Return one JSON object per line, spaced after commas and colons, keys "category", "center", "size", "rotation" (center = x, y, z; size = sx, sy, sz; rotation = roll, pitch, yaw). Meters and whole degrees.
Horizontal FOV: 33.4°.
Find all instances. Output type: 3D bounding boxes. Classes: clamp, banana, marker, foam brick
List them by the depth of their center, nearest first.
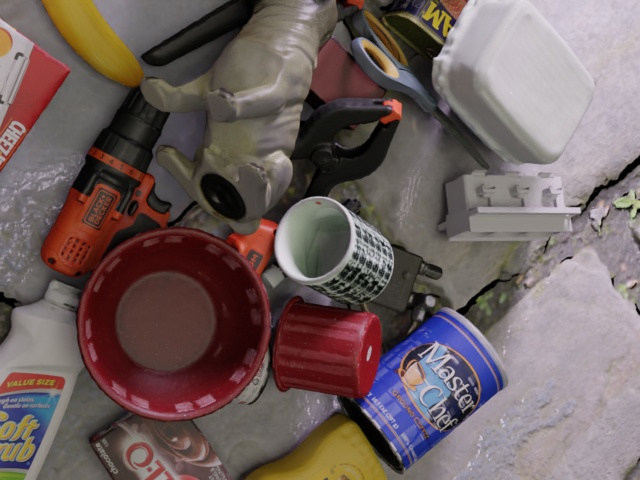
{"category": "banana", "center": [-0.205, -0.217, 0.896], "size": [0.069, 0.037, 0.198], "rotation": [-20, 107, -19]}
{"category": "clamp", "center": [-0.062, -0.219, 0.960], "size": [0.209, 0.036, 0.164], "rotation": [11, 95, -26]}
{"category": "clamp", "center": [-0.006, -0.083, 0.976], "size": [0.172, 0.039, 0.120], "rotation": [-40, 117, 21]}
{"category": "foam brick", "center": [0.012, -0.146, 0.997], "size": [0.078, 0.053, 0.051], "rotation": [41, 82, -24]}
{"category": "marker", "center": [-0.007, 0.001, 1.035], "size": [0.121, 0.020, 0.020], "rotation": [-41, 113, -12]}

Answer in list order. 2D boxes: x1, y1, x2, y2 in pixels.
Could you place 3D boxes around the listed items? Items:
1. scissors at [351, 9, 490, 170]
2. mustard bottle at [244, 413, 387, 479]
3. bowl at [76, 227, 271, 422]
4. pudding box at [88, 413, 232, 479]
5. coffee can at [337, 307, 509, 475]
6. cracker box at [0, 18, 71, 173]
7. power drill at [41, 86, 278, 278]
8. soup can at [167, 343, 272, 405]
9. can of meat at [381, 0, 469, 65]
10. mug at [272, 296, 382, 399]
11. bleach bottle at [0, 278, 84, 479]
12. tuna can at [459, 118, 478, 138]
{"category": "scissors", "center": [0.091, -0.132, 1.009], "size": [0.016, 0.096, 0.201], "rotation": [-34, 98, 30]}
{"category": "mustard bottle", "center": [-0.030, 0.260, 1.051], "size": [0.191, 0.058, 0.096], "rotation": [-32, 111, -15]}
{"category": "bowl", "center": [-0.126, 0.070, 0.904], "size": [0.162, 0.055, 0.162], "rotation": [1, 88, -17]}
{"category": "pudding box", "center": [-0.146, 0.207, 0.984], "size": [0.090, 0.039, 0.113], "rotation": [-34, 91, -16]}
{"category": "coffee can", "center": [0.102, 0.149, 1.064], "size": [0.140, 0.103, 0.102], "rotation": [-37, 112, -13]}
{"category": "cracker box", "center": [-0.334, -0.132, 0.836], "size": [0.213, 0.072, 0.164], "rotation": [36, 85, -26]}
{"category": "power drill", "center": [-0.131, -0.024, 0.955], "size": [0.187, 0.057, 0.184], "rotation": [29, 90, -23]}
{"category": "soup can", "center": [-0.104, 0.109, 0.984], "size": [0.102, 0.069, 0.068], "rotation": [18, 92, -26]}
{"category": "can of meat", "center": [0.124, -0.220, 1.032], "size": [0.102, 0.058, 0.084], "rotation": [35, 82, -26]}
{"category": "mug", "center": [0.012, 0.106, 1.014], "size": [0.082, 0.117, 0.093], "rotation": [7, 78, 18]}
{"category": "bleach bottle", "center": [-0.276, 0.150, 0.920], "size": [0.102, 0.068, 0.251], "rotation": [25, 87, -26]}
{"category": "tuna can", "center": [0.183, -0.143, 1.084], "size": [0.086, 0.034, 0.086], "rotation": [-5, 101, -23]}
